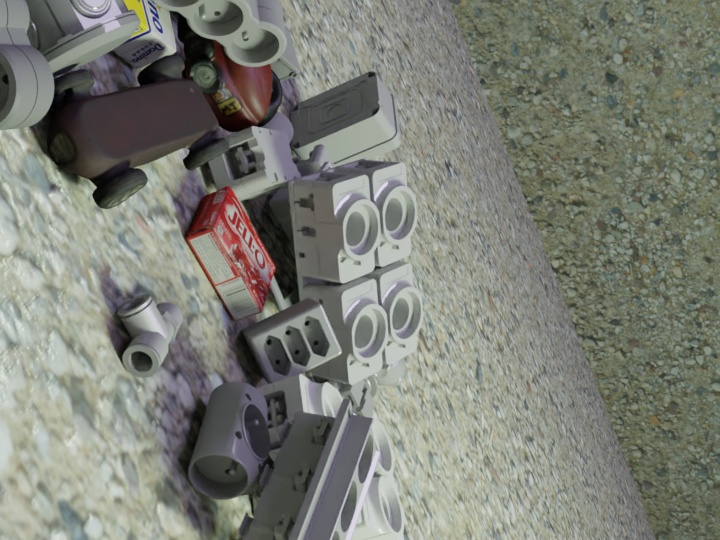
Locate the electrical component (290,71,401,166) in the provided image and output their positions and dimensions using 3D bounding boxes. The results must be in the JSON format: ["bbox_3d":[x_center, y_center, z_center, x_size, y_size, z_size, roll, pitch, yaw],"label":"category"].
[{"bbox_3d":[-0.016,-0.159,1.198,0.057,0.113,0.078,50,26,-44],"label":"electrical component"}]

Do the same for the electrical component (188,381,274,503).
[{"bbox_3d":[-0.085,0.133,0.769,0.077,0.044,0.079,-82,150,-56],"label":"electrical component"}]

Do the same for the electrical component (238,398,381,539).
[{"bbox_3d":[-0.035,0.159,0.749,0.078,0.063,0.121,80,24,-44],"label":"electrical component"}]

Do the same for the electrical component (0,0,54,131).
[{"bbox_3d":[-0.220,-0.150,0.632,0.074,0.052,0.138,-38,108,-73],"label":"electrical component"}]

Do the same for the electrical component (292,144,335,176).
[{"bbox_3d":[-0.045,-0.075,1.118,0.055,0.050,0.089,-79,147,-60],"label":"electrical component"}]

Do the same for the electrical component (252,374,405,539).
[{"bbox_3d":[-0.023,0.169,0.902,0.186,0.060,0.105,45,30,-56],"label":"electrical component"}]

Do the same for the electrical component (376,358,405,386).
[{"bbox_3d":[0.029,0.106,1.171,0.062,0.043,0.043,49,27,-53],"label":"electrical component"}]

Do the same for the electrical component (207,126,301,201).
[{"bbox_3d":[-0.098,-0.093,0.958,0.089,0.056,0.050,-11,83,-74],"label":"electrical component"}]

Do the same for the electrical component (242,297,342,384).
[{"bbox_3d":[-0.062,0.057,0.908,0.047,0.066,0.077,67,-12,-13],"label":"electrical component"}]

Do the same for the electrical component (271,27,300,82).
[{"bbox_3d":[-0.105,-0.220,1.067,0.096,0.062,0.061,27,46,-67],"label":"electrical component"}]

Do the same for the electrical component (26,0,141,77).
[{"bbox_3d":[-0.189,-0.162,0.702,0.051,0.080,0.080,62,18,-10],"label":"electrical component"}]

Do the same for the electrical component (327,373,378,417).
[{"bbox_3d":[-0.010,0.119,1.029,0.066,0.048,0.055,64,25,-24],"label":"electrical component"}]

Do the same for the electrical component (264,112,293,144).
[{"bbox_3d":[-0.092,-0.120,1.037,0.044,0.044,0.065,62,23,-29],"label":"electrical component"}]

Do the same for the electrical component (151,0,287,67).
[{"bbox_3d":[-0.116,-0.229,0.866,0.138,0.052,0.073,31,40,-46],"label":"electrical component"}]

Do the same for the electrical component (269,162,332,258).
[{"bbox_3d":[-0.034,-0.033,1.064,0.121,0.063,0.078,62,41,-29],"label":"electrical component"}]

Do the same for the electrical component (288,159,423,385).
[{"bbox_3d":[0.000,0.000,0.995,0.105,0.060,0.186,-23,114,-46],"label":"electrical component"}]
